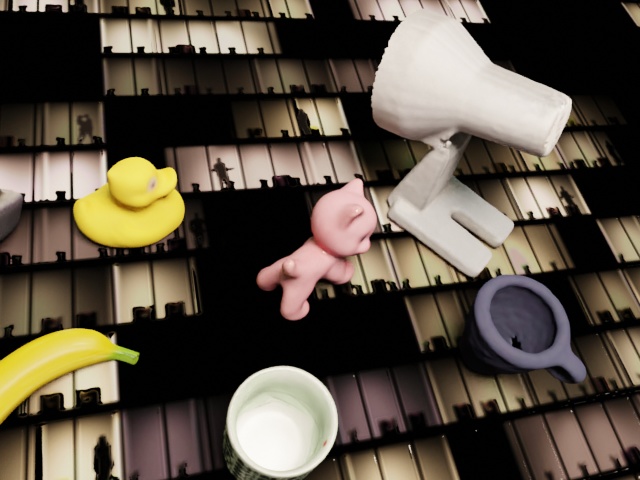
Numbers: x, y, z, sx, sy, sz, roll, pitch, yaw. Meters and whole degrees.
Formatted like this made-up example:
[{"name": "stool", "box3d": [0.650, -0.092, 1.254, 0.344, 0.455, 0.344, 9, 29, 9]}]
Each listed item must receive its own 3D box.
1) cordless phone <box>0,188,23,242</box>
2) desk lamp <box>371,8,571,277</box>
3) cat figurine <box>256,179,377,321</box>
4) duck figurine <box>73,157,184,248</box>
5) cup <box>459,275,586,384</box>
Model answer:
[{"name": "cordless phone", "box3d": [-0.337, -0.054, 0.460, 0.148, 0.185, 0.094, 4, 58, -11]}, {"name": "desk lamp", "box3d": [0.142, -0.100, 0.587, 0.203, 0.213, 0.118, 38, 58, 11]}, {"name": "cat figurine", "box3d": [0.005, 0.002, 0.549, 0.067, 0.117, 0.128, 43, 59, 14]}, {"name": "duck figurine", "box3d": [-0.183, -0.043, 0.550, 0.105, 0.086, 0.077, -13, 63, -20]}, {"name": "cup", "box3d": [0.184, 0.101, 0.546, 0.117, 0.095, 0.092, 42, 59, 13]}]
